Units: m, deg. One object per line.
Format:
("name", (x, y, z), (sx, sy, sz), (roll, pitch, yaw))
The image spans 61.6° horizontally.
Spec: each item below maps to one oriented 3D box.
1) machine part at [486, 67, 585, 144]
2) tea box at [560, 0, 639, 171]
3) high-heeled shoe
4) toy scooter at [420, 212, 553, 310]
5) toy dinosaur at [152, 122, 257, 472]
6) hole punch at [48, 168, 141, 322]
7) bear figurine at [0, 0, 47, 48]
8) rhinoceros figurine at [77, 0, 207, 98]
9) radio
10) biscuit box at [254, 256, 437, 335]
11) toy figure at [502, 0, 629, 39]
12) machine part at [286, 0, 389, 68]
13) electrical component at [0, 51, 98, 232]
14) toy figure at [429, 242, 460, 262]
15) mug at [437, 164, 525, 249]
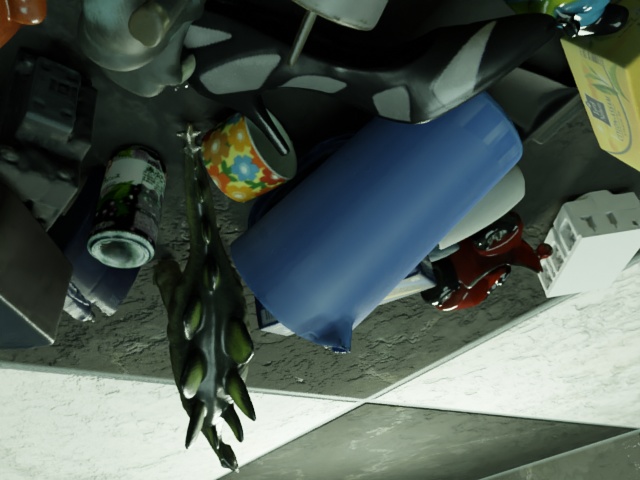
("machine part", (0.185, -0.129, 0.487), (0.139, 0.039, 0.084), (15, 144, -34))
("tea box", (0.277, -0.137, 0.444), (0.098, 0.068, 0.169), (-47, 138, 10))
("high-heeled shoe", (0.017, -0.146, 0.369), (0.249, 0.086, 0.145), (-19, 121, 23))
("toy scooter", (0.223, 0.033, 0.703), (0.135, 0.075, 0.183), (7, 138, -24))
("toy dinosaur", (-0.123, 0.094, 0.600), (0.105, 0.199, 0.470), (-12, 115, -16))
("hole punch", (-0.225, 0.005, 0.523), (0.092, 0.116, 0.142), (-17, 147, -3))
("bear figurine", (-0.184, -0.194, 0.259), (0.120, 0.132, 0.195), (13, 122, -31))
("rhinoceros figurine", (-0.090, -0.159, 0.292), (0.073, 0.112, 0.190), (29, 132, -8))
("radio", (-0.310, 0.021, 0.367), (0.230, 0.073, 0.131), (-2, 146, -3))
("biscuit box", (0.023, 0.050, 0.603), (0.203, 0.059, 0.062), (-22, 155, 23))
("toy figure", (0.137, -0.192, 0.345), (0.089, 0.082, 0.180), (-33, 143, 32))
("machine part", (0.033, -0.202, 0.272), (0.079, 0.079, 0.243), (10, 125, -27))
("electrical component", (-0.218, -0.070, 0.406), (0.058, 0.115, 0.134), (17, 139, -38))
("toy figure", (0.090, 0.011, 0.653), (0.155, 0.058, 0.064), (-17, 139, 20))
("mug", (0.152, -0.056, 0.558), (0.107, 0.081, 0.109), (-25, 138, 5))
